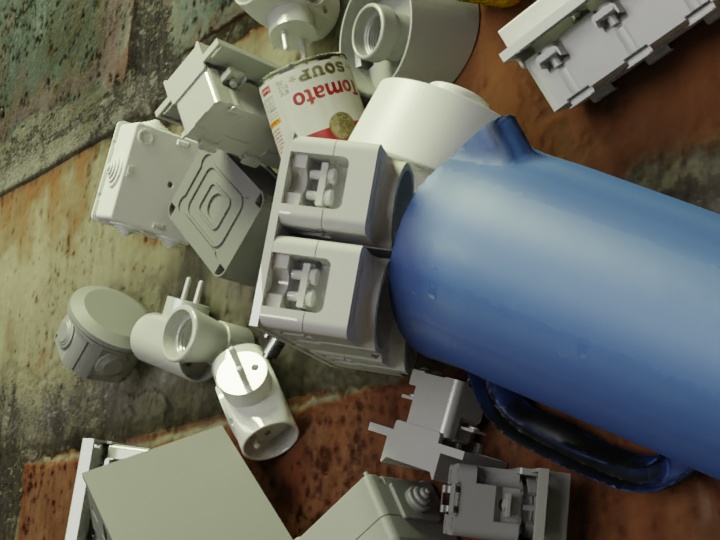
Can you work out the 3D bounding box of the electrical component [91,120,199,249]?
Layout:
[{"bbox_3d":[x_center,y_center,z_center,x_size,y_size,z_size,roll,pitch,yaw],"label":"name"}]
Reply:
[{"bbox_3d":[-0.167,-0.072,0.906,0.048,0.100,0.099,8,82,60],"label":"electrical component"}]

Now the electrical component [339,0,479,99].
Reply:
[{"bbox_3d":[0.031,-0.166,0.771,0.099,0.064,0.099,-8,80,55],"label":"electrical component"}]

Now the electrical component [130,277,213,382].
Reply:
[{"bbox_3d":[-0.145,0.045,0.881,0.077,0.043,0.079,12,86,48],"label":"electrical component"}]

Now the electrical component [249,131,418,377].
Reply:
[{"bbox_3d":[0.000,0.000,0.642,0.060,0.186,0.105,8,80,13],"label":"electrical component"}]

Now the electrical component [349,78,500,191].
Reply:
[{"bbox_3d":[0.051,-0.082,0.674,0.108,0.108,0.060,19,84,48],"label":"electrical component"}]

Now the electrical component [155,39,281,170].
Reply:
[{"bbox_3d":[-0.079,-0.116,0.809,0.079,0.121,0.063,-43,52,29],"label":"electrical component"}]

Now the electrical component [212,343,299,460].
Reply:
[{"bbox_3d":[-0.081,0.085,0.777,0.044,0.079,0.077,-23,51,-7],"label":"electrical component"}]

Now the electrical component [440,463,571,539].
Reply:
[{"bbox_3d":[0.078,0.129,0.590,0.081,0.064,0.042,105,171,-77],"label":"electrical component"}]

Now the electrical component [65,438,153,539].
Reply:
[{"bbox_3d":[-0.194,0.200,0.857,0.063,0.079,0.121,4,78,18],"label":"electrical component"}]

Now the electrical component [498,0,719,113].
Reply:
[{"bbox_3d":[0.150,-0.147,0.615,0.121,0.079,0.063,-34,83,34],"label":"electrical component"}]

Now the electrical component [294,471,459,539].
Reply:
[{"bbox_3d":[0.015,0.169,0.654,0.096,0.062,0.061,-47,47,25],"label":"electrical component"}]

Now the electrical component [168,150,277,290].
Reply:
[{"bbox_3d":[-0.093,-0.043,0.846,0.078,0.057,0.113,-59,43,14],"label":"electrical component"}]

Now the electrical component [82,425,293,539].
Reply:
[{"bbox_3d":[-0.104,0.201,0.724,0.186,0.105,0.060,48,145,44],"label":"electrical component"}]

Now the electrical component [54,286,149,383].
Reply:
[{"bbox_3d":[-0.221,0.055,0.932,0.051,0.080,0.080,-55,44,24],"label":"electrical component"}]

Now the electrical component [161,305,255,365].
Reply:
[{"bbox_3d":[-0.114,0.055,0.827,0.044,0.065,0.044,-18,63,41],"label":"electrical component"}]

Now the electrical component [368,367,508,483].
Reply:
[{"bbox_3d":[0.050,0.095,0.658,0.081,0.042,0.063,10,82,47],"label":"electrical component"}]

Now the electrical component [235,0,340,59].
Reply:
[{"bbox_3d":[-0.055,-0.200,0.846,0.044,0.077,0.079,-31,57,36],"label":"electrical component"}]
